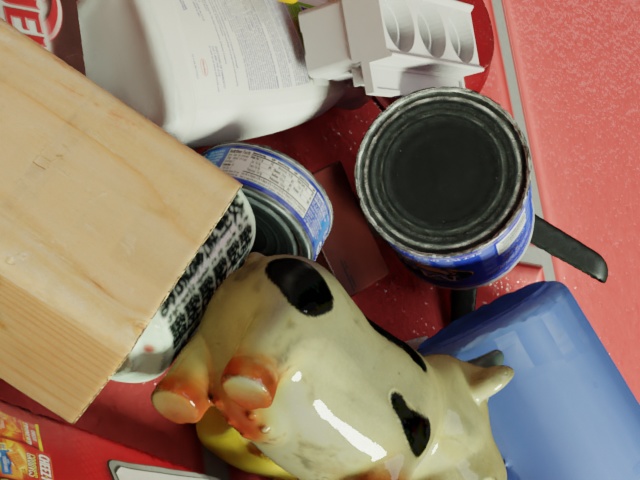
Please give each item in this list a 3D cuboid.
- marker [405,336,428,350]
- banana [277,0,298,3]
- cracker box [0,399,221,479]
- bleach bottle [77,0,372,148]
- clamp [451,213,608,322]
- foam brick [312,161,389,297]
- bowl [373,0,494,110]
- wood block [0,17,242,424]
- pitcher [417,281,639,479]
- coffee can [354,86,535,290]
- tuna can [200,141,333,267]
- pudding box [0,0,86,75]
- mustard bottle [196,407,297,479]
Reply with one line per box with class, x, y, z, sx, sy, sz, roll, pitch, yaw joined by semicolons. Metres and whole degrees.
marker;0.081;0.125;0.721;0.020;0.020;0.121;-11;83;-50
banana;-0.082;-0.210;0.621;0.069;0.037;0.198;-19;65;-37
cracker box;-0.068;0.175;0.445;0.213;0.072;0.164;31;24;-37
bleach bottle;-0.032;-0.105;0.658;0.250;0.068;0.102;-10;83;-53
clamp;0.113;-0.008;0.775;0.171;0.120;0.039;54;-2;11
foam brick;-0.004;0.001;0.651;0.052;0.051;0.078;-27;95;-49
bowl;0.086;-0.164;0.823;0.161;0.055;0.162;23;57;-42
wood block;-0.149;-0.031;0.410;0.206;0.091;0.090;35;55;-7
pitcher;0.148;0.155;0.637;0.243;0.145;0.149;62;0;2
coffee can;0.084;-0.028;0.679;0.140;0.103;0.103;40;38;-74
tuna can;-0.038;-0.012;0.590;0.086;0.086;0.033;47;46;-25
pudding box;-0.159;-0.079;0.518;0.089;0.039;0.113;6;69;-48
mustard bottle;0.017;0.118;0.619;0.191;0.058;0.096;42;46;-30
